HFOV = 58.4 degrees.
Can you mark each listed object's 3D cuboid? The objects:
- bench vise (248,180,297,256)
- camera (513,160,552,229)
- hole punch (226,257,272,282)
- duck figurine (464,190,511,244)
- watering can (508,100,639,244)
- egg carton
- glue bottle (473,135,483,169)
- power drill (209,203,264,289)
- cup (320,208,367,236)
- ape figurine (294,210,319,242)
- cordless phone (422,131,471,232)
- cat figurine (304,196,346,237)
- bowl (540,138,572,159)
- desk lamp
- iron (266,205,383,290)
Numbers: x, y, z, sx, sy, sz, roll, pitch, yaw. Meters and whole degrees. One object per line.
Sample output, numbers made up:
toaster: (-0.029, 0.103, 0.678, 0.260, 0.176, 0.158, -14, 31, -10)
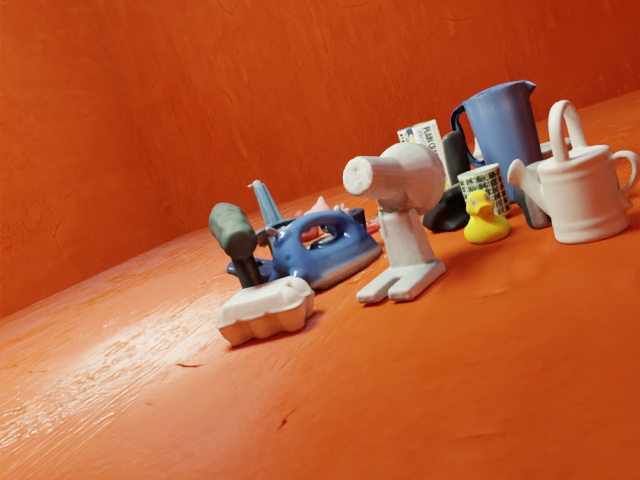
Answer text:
bench vise: (-0.097, -0.042, 1.361, 0.122, 0.220, 0.206, -24, 10, -29)
camera: (0.399, -0.093, 0.987, 0.143, 0.101, 0.137, -19, 9, 1)
hole punch: (-0.123, 0.069, 1.158, 0.101, 0.091, 0.109, -17, 9, 15)
duck figurine: (0.282, -0.046, 0.998, 0.077, 0.086, 0.104, -19, 9, 5)
watering can: (0.354, -0.099, 0.813, 0.172, 0.194, 0.101, -15, 10, 24)
egg carton: (-0.083, 0.109, 0.894, 0.150, 0.069, 0.107, -17, 9, 16)
glue bottle: (0.391, -0.188, 1.353, 0.037, 0.173, 0.078, -11, 12, 43)
power drill: (-0.137, 0.035, 1.006, 0.076, 0.208, 0.229, -21, 9, -12)
cup: (0.055, -0.010, 1.245, 0.117, 0.095, 0.092, -12, 11, 39)
ape figurine: (-0.048, -0.042, 1.672, 0.076, 0.092, 0.078, -18, 9, 8)
cordless phone: (0.262, -0.120, 1.173, 0.148, 0.185, 0.094, -24, 10, -27)
cat figurine: (0.025, -0.063, 1.561, 0.127, 0.118, 0.067, -13, 11, 37)
bowl: (0.520, -0.179, 1.340, 0.167, 0.075, 0.167, -19, 9, 3)
desk lamp: (0.119, -0.038, 0.883, 0.117, 0.213, 0.204, -12, 11, 38)
iron: (0.010, 0.004, 1.102, 0.259, 0.141, 0.118, -26, 11, -36)
